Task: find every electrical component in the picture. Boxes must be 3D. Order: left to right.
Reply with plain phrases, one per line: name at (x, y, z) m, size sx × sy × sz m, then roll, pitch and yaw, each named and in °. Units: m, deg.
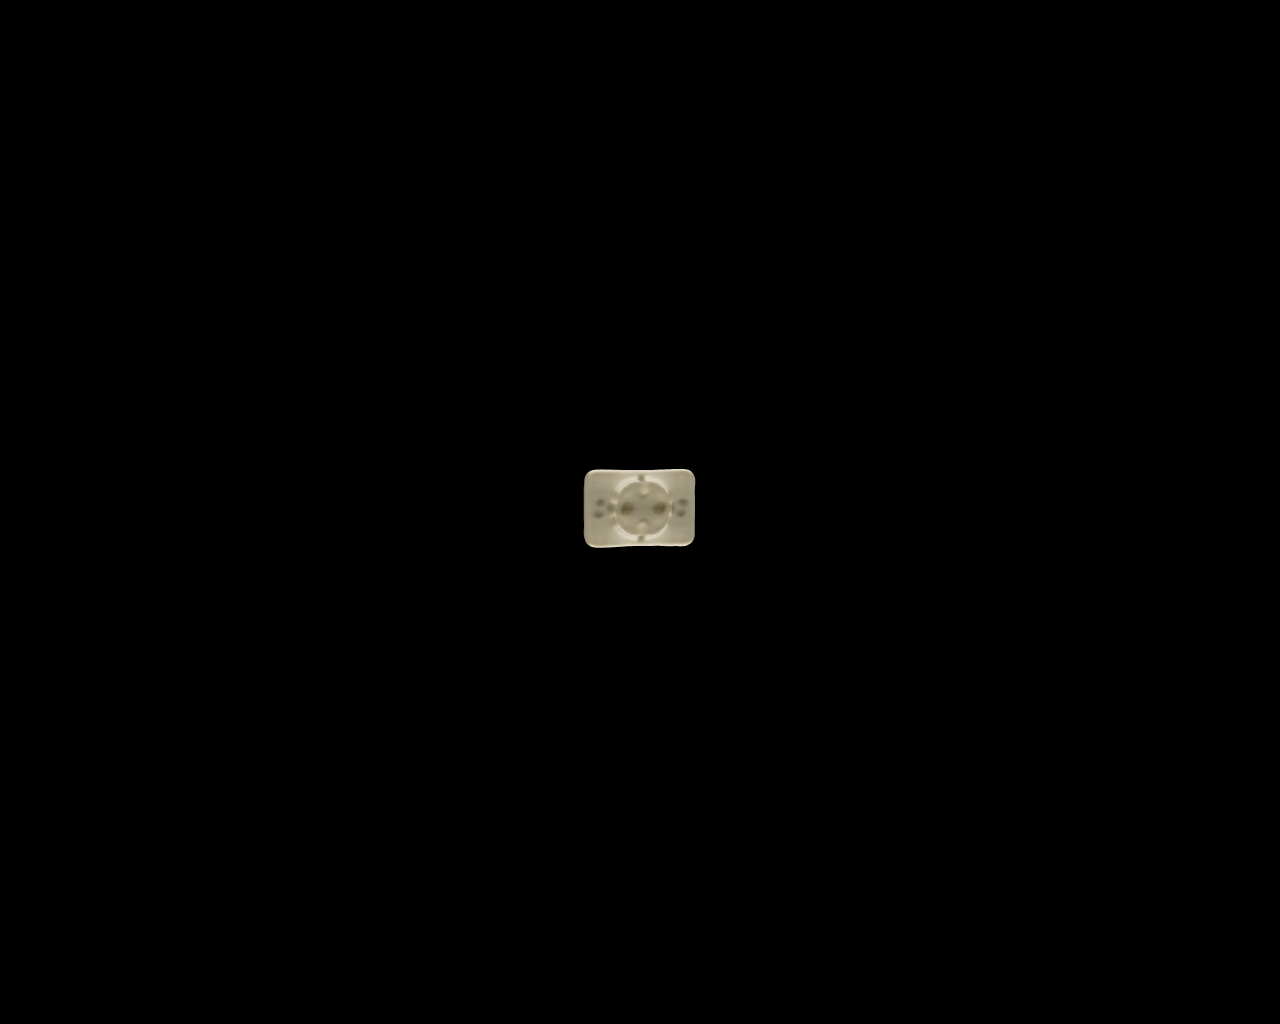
electrical component at (0.001, -0.003, 0.650) m, size 0.066 × 0.047 × 0.076 m, roll 0°, pitch 0°, yaw -4°
